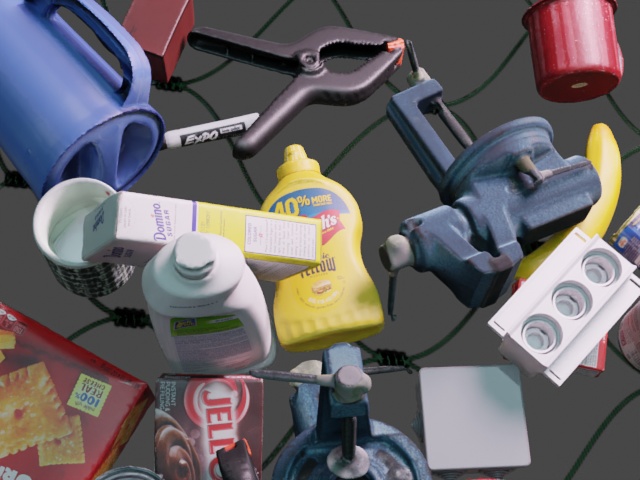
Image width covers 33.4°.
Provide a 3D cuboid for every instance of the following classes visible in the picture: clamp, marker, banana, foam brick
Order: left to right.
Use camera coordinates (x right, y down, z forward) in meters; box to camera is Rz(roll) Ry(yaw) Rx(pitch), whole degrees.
[{"bbox_3d":[-0.162,-0.206,1.053,0.053,0.051,0.078,19,69,6],"label":"foam brick"},{"bbox_3d":[-0.117,-0.102,1.032,0.121,0.020,0.020,-12,70,-7],"label":"marker"},{"bbox_3d":[-0.047,0.216,0.808,0.039,0.120,0.171,-20,51,-12],"label":"clamp"},{"bbox_3d":[-0.020,-0.171,1.049,0.209,0.036,0.165,-21,61,-17],"label":"clamp"},{"bbox_3d":[0.241,-0.026,1.009,0.070,0.037,0.197,36,72,9],"label":"banana"}]

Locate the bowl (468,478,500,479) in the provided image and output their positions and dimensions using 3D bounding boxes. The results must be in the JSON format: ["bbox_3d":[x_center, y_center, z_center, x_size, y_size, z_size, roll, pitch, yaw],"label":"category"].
[{"bbox_3d":[0.134,0.281,0.875,0.162,0.055,0.162,1,69,-2],"label":"bowl"}]

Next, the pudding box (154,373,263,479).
[{"bbox_3d":[-0.093,0.170,0.900,0.090,0.039,0.113,1,90,-2],"label":"pudding box"}]

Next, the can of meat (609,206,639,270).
[{"bbox_3d":[0.334,-0.005,0.996,0.102,0.057,0.084,-41,74,-17],"label":"can of meat"}]

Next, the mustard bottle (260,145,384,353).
[{"bbox_3d":[-0.006,0.001,0.976,0.096,0.058,0.191,-13,69,3],"label":"mustard bottle"}]

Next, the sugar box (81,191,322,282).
[{"bbox_3d":[-0.096,-0.001,0.873,0.176,0.093,0.048,10,73,-27],"label":"sugar box"}]

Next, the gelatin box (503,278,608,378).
[{"bbox_3d":[0.215,0.080,0.971,0.089,0.030,0.073,10,70,2],"label":"gelatin box"}]

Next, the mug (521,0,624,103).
[{"bbox_3d":[0.258,-0.184,1.053,0.117,0.093,0.081,10,69,-38],"label":"mug"}]

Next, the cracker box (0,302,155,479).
[{"bbox_3d":[-0.264,0.177,0.888,0.164,0.072,0.213,28,71,8],"label":"cracker box"}]

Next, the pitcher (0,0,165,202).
[{"bbox_3d":[-0.259,-0.155,0.983,0.149,0.145,0.243,-38,72,-12],"label":"pitcher"}]

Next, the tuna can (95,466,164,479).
[{"bbox_3d":[-0.151,0.226,0.846,0.086,0.034,0.086,-4,60,7],"label":"tuna can"}]

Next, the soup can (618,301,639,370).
[{"bbox_3d":[0.309,0.075,0.938,0.068,0.102,0.068,1,69,-3],"label":"soup can"}]

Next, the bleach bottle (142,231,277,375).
[{"bbox_3d":[-0.085,0.050,0.849,0.102,0.251,0.068,-11,70,-7],"label":"bleach bottle"}]
